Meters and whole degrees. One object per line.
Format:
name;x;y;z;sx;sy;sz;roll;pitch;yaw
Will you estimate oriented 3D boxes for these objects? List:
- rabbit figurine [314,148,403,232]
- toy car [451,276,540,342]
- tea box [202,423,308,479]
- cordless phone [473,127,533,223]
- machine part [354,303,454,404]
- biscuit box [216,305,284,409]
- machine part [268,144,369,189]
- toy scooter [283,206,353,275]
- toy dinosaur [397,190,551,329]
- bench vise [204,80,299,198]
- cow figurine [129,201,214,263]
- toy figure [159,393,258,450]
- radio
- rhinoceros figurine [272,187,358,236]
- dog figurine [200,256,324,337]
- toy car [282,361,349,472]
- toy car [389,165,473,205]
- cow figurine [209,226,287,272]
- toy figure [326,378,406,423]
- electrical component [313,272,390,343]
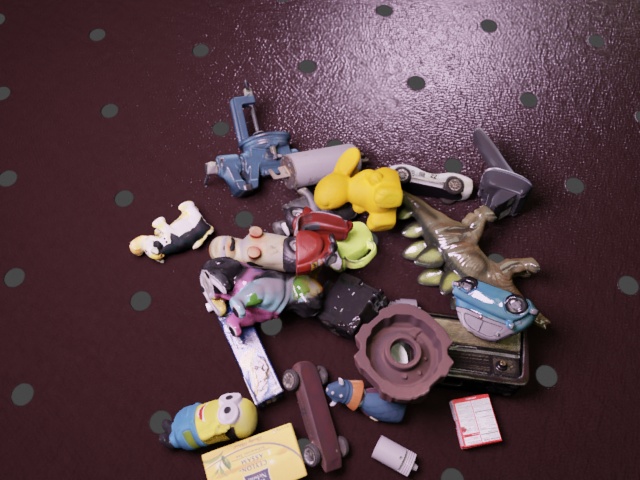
rabbit figurine;0.073;-0.108;1.097;0.173;0.121;0.162;-4;63;-2
toy car;0.312;0.134;0.991;0.162;0.109;0.103;20;88;17
tea box;-0.116;0.406;0.969;0.170;0.068;0.098;-19;68;-9
cordless phone;0.372;-0.143;1.164;0.089;0.146;0.184;-24;69;2
machine part;0.150;0.205;0.971;0.179;0.056;0.179;-2;59;3
biscuit box;-0.138;0.221;1.050;0.059;0.062;0.203;-24;69;-12
machine part;0.003;-0.162;1.181;0.243;0.079;0.079;-15;66;-29
toy scooter;-0.002;-0.003;1.030;0.135;0.075;0.184;3;40;-1
toy dinosaur;0.282;0.015;1.121;0.198;0.105;0.472;-36;67;-11
bench vise;-0.160;-0.221;1.198;0.224;0.129;0.240;-11;85;-13
cow figurine;-0.314;-0.002;1.145;0.167;0.068;0.098;-36;77;-13
toy figure;-0.201;0.335;0.983;0.180;0.089;0.082;-23;55;14
radio;0.278;0.218;1.036;0.230;0.073;0.131;6;56;5
rhinoceros figurine;-0.013;-0.056;1.170;0.190;0.073;0.112;-17;79;-9
dog figurine;-0.098;0.086;1.039;0.219;0.108;0.192;-21;55;-33
toy car;-0.010;0.325;1.000;0.089;0.053;0.202;5;60;-46
toy car;0.236;-0.125;1.194;0.202;0.073;0.056;12;71;4
cow figurine;-0.132;0.025;1.115;0.195;0.127;0.085;6;67;-13
toy figure;0.084;0.300;1.013;0.154;0.058;0.064;20;73;-2
electrical component;0.051;0.131;1.067;0.134;0.058;0.115;19;61;41
